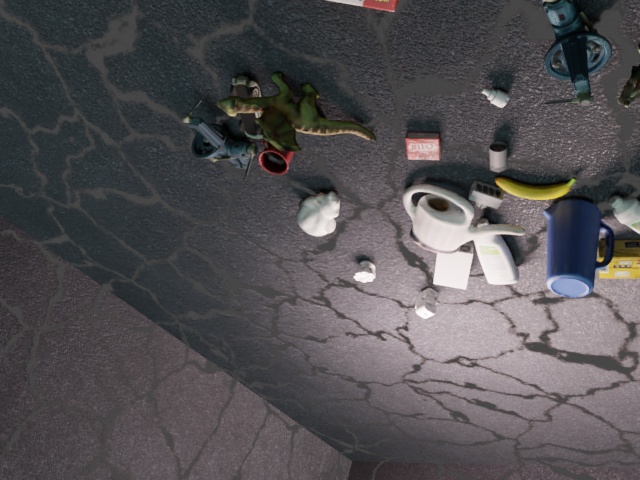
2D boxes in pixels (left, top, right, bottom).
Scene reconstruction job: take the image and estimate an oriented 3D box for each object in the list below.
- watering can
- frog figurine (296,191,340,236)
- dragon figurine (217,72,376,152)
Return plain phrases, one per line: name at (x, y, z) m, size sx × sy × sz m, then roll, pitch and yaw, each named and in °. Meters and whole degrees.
watering can at (0.391, -0.039, 1.486) m, size 0.350 × 0.106 × 0.219 m, roll 27°, pitch 144°, yaw 17°
frog figurine at (0.005, -0.082, 1.629) m, size 0.158 × 0.125 × 0.136 m, roll -17°, pitch 110°, yaw 53°
dragon figurine at (-0.062, -0.292, 1.313) m, size 0.410 × 0.248 × 0.119 m, roll 23°, pitch 137°, yaw 1°
